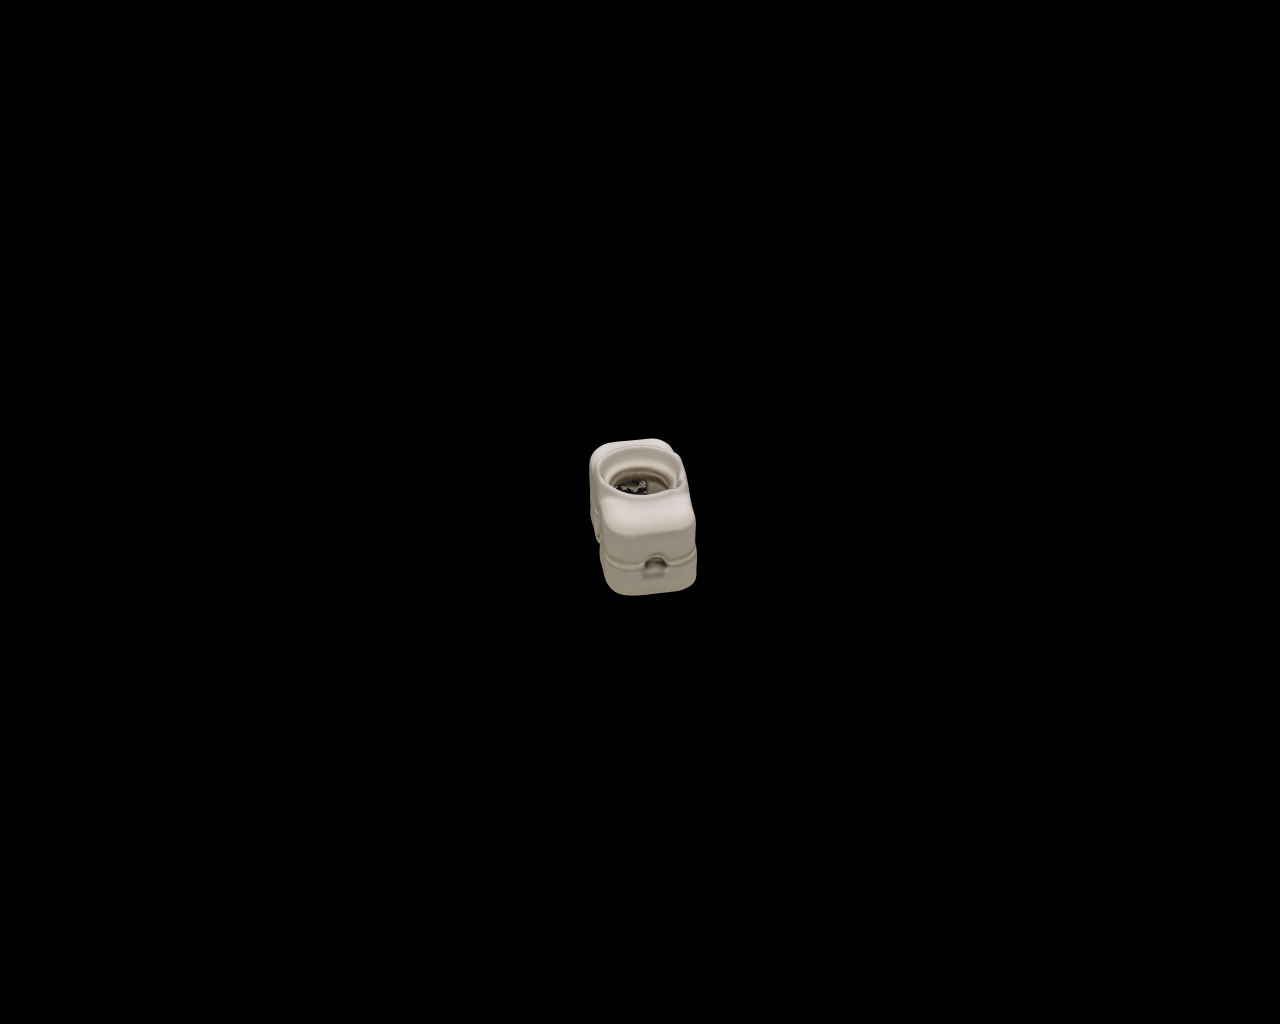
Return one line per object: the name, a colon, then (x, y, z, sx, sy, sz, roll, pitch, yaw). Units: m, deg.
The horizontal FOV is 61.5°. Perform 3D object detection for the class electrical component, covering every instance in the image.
electrical component: (0.001, -0.003, 0.650, 0.054, 0.059, 0.095, -6, 37, -7)
